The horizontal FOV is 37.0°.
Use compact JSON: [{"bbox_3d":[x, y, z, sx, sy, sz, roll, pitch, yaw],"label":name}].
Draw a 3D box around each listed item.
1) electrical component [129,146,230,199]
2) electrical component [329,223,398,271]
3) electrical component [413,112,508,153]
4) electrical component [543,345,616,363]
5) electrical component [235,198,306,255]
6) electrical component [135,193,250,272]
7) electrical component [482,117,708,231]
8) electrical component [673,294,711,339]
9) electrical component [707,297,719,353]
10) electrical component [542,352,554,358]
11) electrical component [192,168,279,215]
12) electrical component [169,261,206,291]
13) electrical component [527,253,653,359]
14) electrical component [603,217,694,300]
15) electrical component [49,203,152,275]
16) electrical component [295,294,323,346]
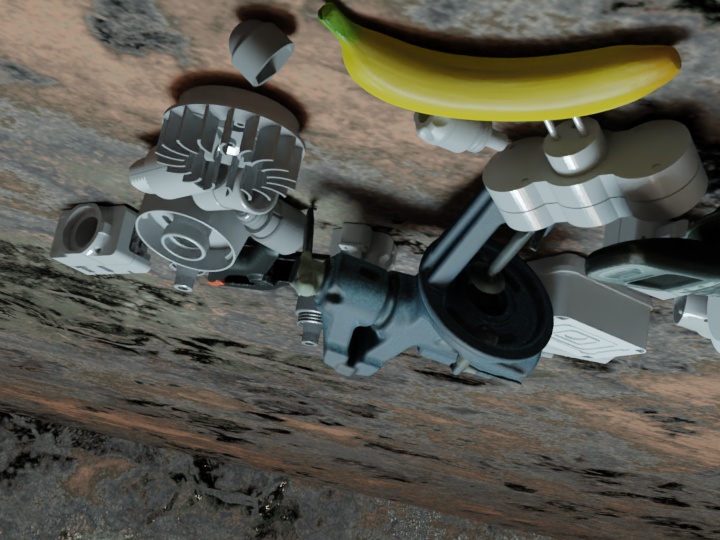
[{"bbox_3d":[-0.141,-0.076,0.819,0.081,0.043,0.043,-7,155,44],"label":"electrical component"},{"bbox_3d":[0.000,0.000,0.951,0.058,0.057,0.078,5,162,16],"label":"electrical component"},{"bbox_3d":[0.066,-0.089,0.674,0.061,0.035,0.035,17,161,-28],"label":"electrical component"},{"bbox_3d":[0.209,0.062,1.038,0.066,0.047,0.076,11,162,-1],"label":"electrical component"},{"bbox_3d":[-0.077,-0.042,0.894,0.040,0.040,0.078,-4,157,39],"label":"electrical component"},{"bbox_3d":[-0.141,-0.044,0.926,0.099,0.064,0.099,14,150,8],"label":"electrical component"},{"bbox_3d":[0.137,-0.069,0.668,0.138,0.052,0.073,-3,136,37],"label":"electrical component"},{"bbox_3d":[0.304,0.036,0.908,0.077,0.043,0.079,10,163,3],"label":"electrical component"},{"bbox_3d":[0.304,0.028,0.825,0.051,0.080,0.080,7,163,-5],"label":"electrical component"},{"bbox_3d":[0.176,0.082,1.139,0.061,0.035,0.035,13,162,-15],"label":"electrical component"},{"bbox_3d":[-0.100,-0.064,0.839,0.065,0.044,0.044,0,160,43],"label":"electrical component"},{"bbox_3d":[-0.158,-0.012,0.998,0.048,0.062,0.048,9,162,3],"label":"electrical component"},{"bbox_3d":[0.192,0.033,0.941,0.113,0.057,0.078,22,159,-31],"label":"electrical component"},{"bbox_3d":[0.227,-0.015,0.789,0.066,0.047,0.077,19,161,-24],"label":"electrical component"},{"bbox_3d":[-0.244,-0.029,1.015,0.089,0.050,0.056,-2,159,34],"label":"electrical component"},{"bbox_3d":[-0.047,0.047,1.116,0.048,0.062,0.048,9,162,3],"label":"electrical component"}]
